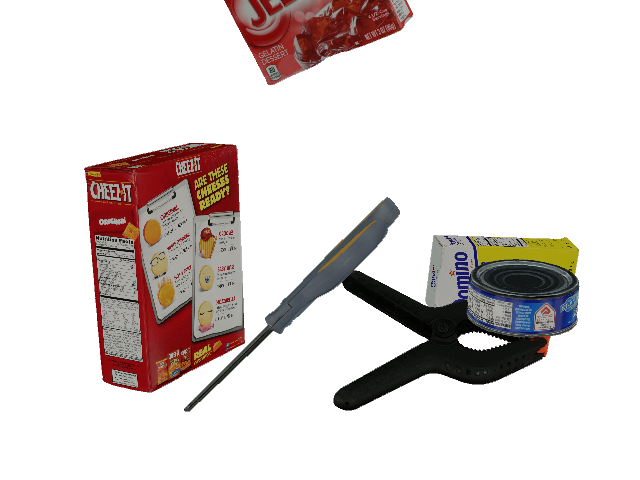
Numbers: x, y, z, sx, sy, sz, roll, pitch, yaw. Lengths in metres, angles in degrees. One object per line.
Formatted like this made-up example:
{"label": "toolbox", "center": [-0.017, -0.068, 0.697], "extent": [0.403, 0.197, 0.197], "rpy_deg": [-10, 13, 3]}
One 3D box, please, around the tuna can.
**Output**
{"label": "tuna can", "center": [0.157, 0.043, 0.830], "extent": [0.086, 0.034, 0.086], "rpy_deg": [0, 19, 0]}

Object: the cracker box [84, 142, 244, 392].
{"label": "cracker box", "center": [-0.149, 0.021, 1.050], "extent": [0.072, 0.214, 0.163], "rpy_deg": [5, 15, 30]}

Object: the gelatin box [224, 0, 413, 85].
{"label": "gelatin box", "center": [-0.006, -0.134, 0.574], "extent": [0.089, 0.073, 0.030], "rpy_deg": [-18, 21, 29]}

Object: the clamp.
{"label": "clamp", "center": [0.111, 0.103, 1.019], "extent": [0.210, 0.164, 0.036], "rpy_deg": [6, -43, 8]}

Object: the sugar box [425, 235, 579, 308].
{"label": "sugar box", "center": [0.223, 0.044, 1.317], "extent": [0.176, 0.093, 0.048], "rpy_deg": [0, 21, -12]}

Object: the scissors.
{"label": "scissors", "center": [-0.019, 0.046, 0.701], "extent": [0.016, 0.201, 0.096], "rpy_deg": [44, -4, -3]}
